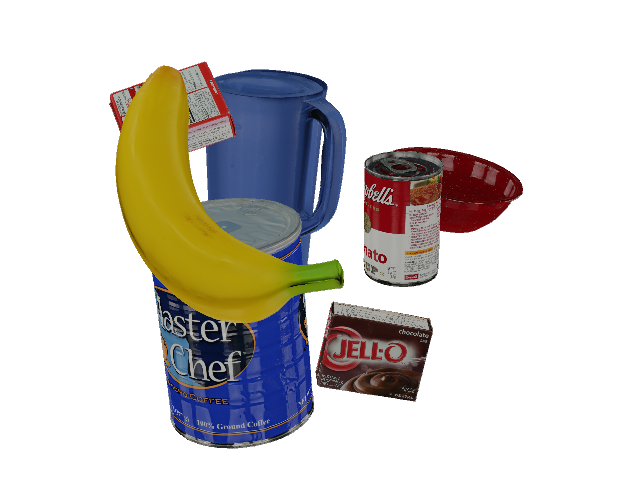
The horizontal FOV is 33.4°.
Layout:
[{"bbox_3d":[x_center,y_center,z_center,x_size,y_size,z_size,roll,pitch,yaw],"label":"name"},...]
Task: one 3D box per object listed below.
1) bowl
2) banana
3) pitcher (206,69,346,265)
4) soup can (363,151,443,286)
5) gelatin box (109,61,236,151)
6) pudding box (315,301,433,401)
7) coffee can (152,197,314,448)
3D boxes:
[{"bbox_3d":[0.145,-0.053,1.214,0.162,0.055,0.162,8,25,-4],"label":"bowl"},{"bbox_3d":[-0.062,-0.019,0.515,0.069,0.037,0.198,-26,47,-15],"label":"banana"},{"bbox_3d":[-0.056,-0.058,1.165,0.145,0.243,0.149,0,21,-8],"label":"pitcher"},{"bbox_3d":[0.071,-0.019,0.928,0.068,0.102,0.068,0,24,0],"label":"soup can"},{"bbox_3d":[-0.123,-0.103,0.878,0.089,0.073,0.030,-21,-41,-7],"label":"gelatin box"},{"bbox_3d":[0.058,0.121,1.160,0.113,0.090,0.039,9,24,-6],"label":"pudding box"},{"bbox_3d":[-0.059,0.054,0.725,0.103,0.140,0.103,-3,22,1],"label":"coffee can"}]
